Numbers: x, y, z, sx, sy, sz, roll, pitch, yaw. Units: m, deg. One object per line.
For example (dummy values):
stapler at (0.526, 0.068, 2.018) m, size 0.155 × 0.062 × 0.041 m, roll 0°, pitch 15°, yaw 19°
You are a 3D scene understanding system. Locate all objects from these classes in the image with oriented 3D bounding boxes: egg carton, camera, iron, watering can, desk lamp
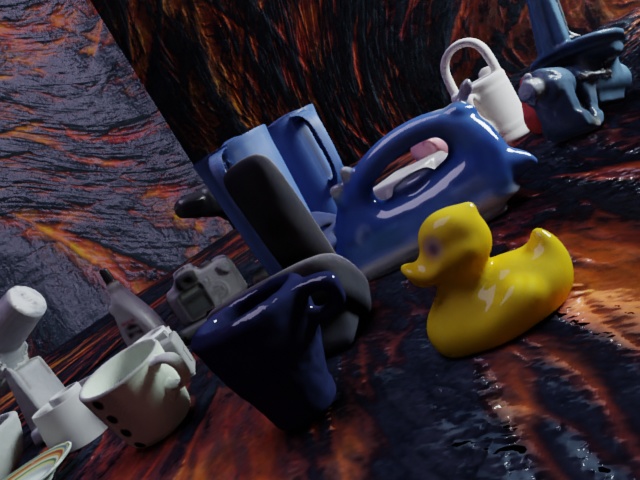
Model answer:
egg carton at (0.136, -0.069, 0.828) m, size 0.107 × 0.069 × 0.150 m, roll -38°, pitch 10°, yaw -39°
camera at (-0.227, 0.084, 1.119) m, size 0.143 × 0.101 × 0.136 m, roll -32°, pitch 8°, yaw -7°
iron at (0.100, -0.061, 0.653) m, size 0.258 × 0.141 × 0.118 m, roll -30°, pitch 8°, yaw 7°
watering can at (0.281, -0.257, 1.000) m, size 0.100 × 0.194 × 0.173 m, roll -29°, pitch 9°, yaw 17°
desk lamp at (-0.430, 0.185, 0.842) m, size 0.203 × 0.213 × 0.118 m, roll -29°, pitch 9°, yaw 16°

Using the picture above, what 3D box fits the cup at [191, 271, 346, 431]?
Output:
cup at (-0.019, 0.078, 0.402) m, size 0.117 × 0.095 × 0.092 m, roll -28°, pitch 9°, yaw 22°

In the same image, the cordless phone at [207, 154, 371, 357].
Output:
cordless phone at (-0.052, 0.024, 0.531) m, size 0.147 × 0.185 × 0.094 m, roll -29°, pitch 9°, yaw 15°

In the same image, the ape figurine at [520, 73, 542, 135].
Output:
ape figurine at (0.343, -0.217, 0.890) m, size 0.076 × 0.092 × 0.078 m, roll -31°, pitch 8°, yaw 2°

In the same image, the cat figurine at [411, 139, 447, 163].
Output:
cat figurine at (0.189, -0.142, 0.910) m, size 0.067 × 0.118 × 0.128 m, roll -25°, pitch 10°, yaw 38°

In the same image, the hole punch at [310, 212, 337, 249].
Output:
hole punch at (0.007, 0.003, 0.785) m, size 0.100 × 0.091 × 0.109 m, roll -22°, pitch 12°, yaw 48°

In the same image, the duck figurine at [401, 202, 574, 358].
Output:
duck figurine at (0.103, 0.015, 0.372) m, size 0.104 × 0.086 × 0.077 m, roll -30°, pitch 8°, yaw 7°

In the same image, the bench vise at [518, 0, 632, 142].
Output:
bench vise at (0.320, -0.255, 0.747) m, size 0.121 × 0.220 × 0.208 m, roll -24°, pitch 11°, yaw 39°

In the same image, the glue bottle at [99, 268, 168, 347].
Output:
glue bottle at (-0.313, 0.121, 0.949) m, size 0.078 × 0.173 × 0.037 m, roll -27°, pitch 9°, yaw 24°

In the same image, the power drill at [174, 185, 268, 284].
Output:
power drill at (-0.135, -0.027, 1.074) m, size 0.075 × 0.208 × 0.230 m, roll -22°, pitch 12°, yaw 46°

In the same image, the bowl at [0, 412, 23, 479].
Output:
bowl at (-0.429, 0.290, 0.694) m, size 0.167 × 0.075 × 0.167 m, roll -30°, pitch 8°, yaw 5°
